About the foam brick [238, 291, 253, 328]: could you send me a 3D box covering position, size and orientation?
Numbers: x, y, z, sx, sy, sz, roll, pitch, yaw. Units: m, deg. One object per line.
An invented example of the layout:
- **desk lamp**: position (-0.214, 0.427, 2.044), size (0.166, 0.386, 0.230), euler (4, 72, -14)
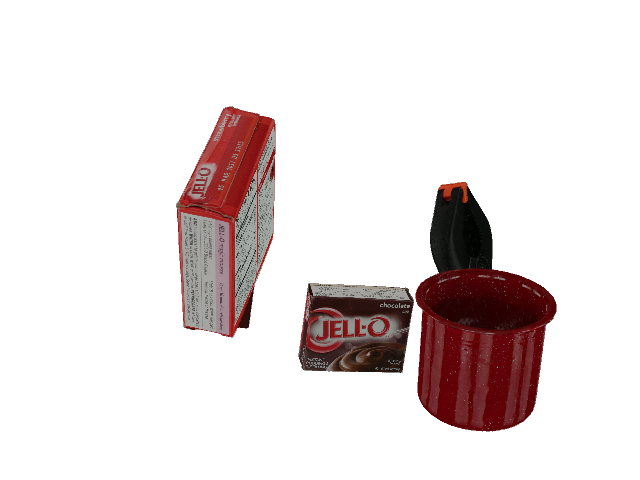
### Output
- **foam brick**: position (-0.089, 0.034, 0.971), size (0.053, 0.078, 0.051), euler (4, 14, -14)

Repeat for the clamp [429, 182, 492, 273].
- **clamp**: position (0.130, 0.036, 0.971), size (0.039, 0.171, 0.120), euler (-11, 12, 35)

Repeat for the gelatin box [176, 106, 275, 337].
- **gelatin box**: position (-0.046, -0.009, 0.526), size (0.030, 0.073, 0.089), euler (12, -43, 8)

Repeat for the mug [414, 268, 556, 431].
- **mug**: position (0.107, 0.070, 0.734), size (0.093, 0.081, 0.117), euler (-2, 25, -8)

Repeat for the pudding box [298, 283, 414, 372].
- **pudding box**: position (0.037, 0.094, 1.142), size (0.113, 0.090, 0.039), euler (2, 26, -11)
